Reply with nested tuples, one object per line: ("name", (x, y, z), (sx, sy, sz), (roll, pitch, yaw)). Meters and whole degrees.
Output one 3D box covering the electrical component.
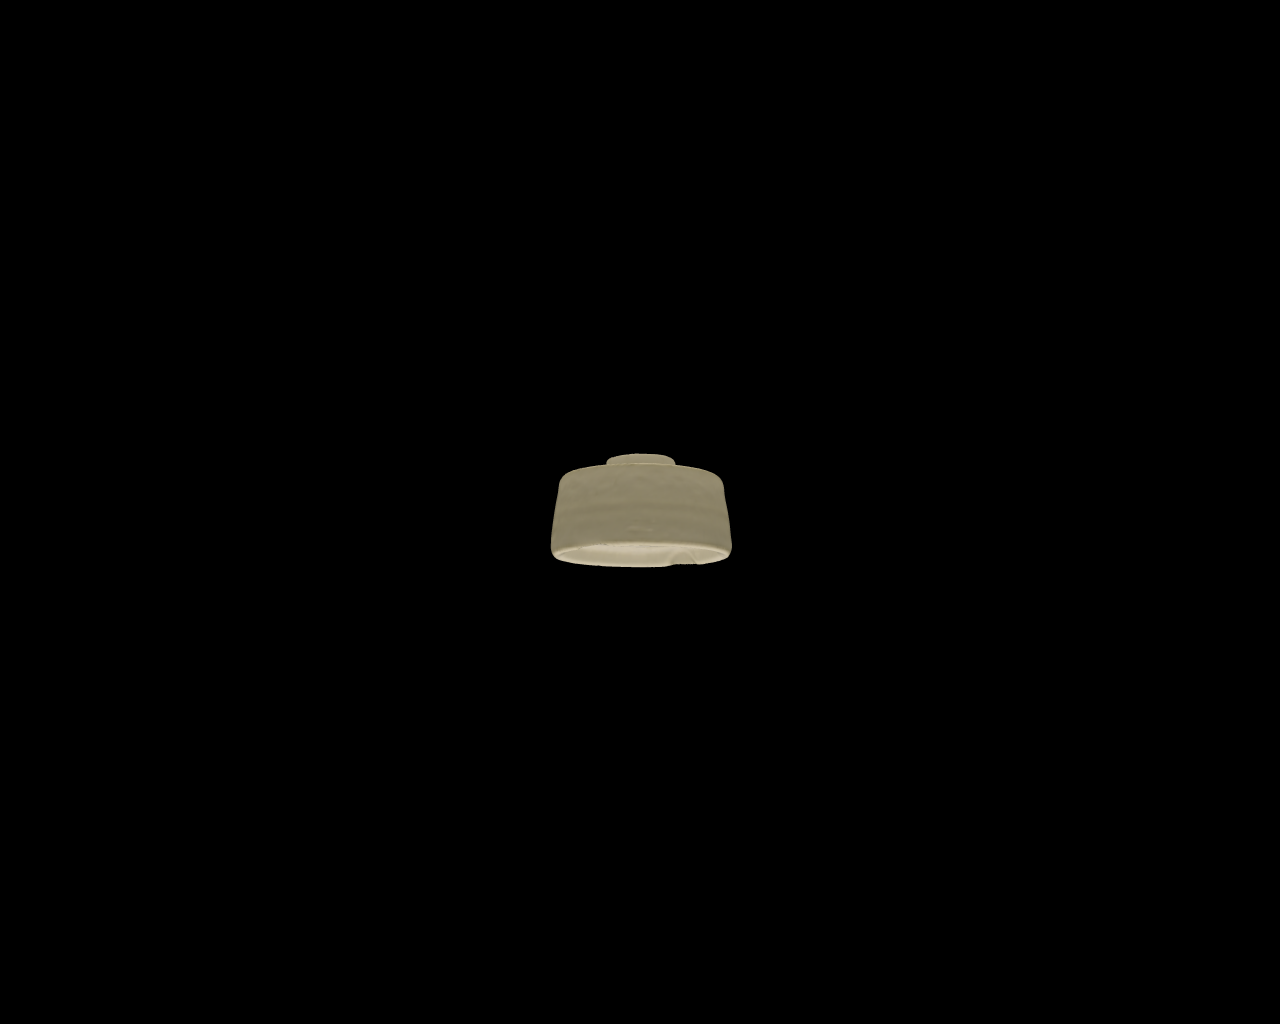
("electrical component", (0.001, -0.003, 0.650), (0.108, 0.060, 0.108), (0, -10, 0))
